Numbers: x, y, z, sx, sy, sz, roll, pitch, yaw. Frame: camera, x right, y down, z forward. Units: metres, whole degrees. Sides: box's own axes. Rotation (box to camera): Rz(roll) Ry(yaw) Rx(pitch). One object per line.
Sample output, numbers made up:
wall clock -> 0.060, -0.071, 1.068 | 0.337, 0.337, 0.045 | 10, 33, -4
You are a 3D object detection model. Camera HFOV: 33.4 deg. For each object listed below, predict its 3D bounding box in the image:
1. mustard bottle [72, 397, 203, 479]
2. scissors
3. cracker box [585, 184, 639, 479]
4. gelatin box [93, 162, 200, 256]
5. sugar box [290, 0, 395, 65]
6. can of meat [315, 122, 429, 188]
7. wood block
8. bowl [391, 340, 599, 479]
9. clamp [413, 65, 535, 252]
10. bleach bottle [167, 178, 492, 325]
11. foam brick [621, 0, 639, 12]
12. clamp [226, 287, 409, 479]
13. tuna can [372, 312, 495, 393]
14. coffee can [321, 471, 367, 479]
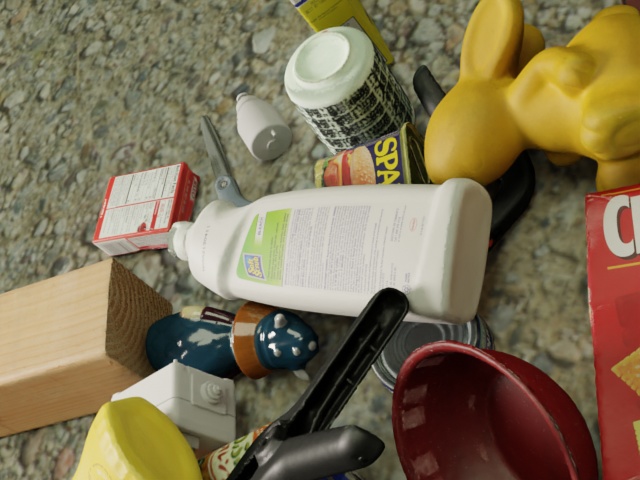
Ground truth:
mustard bottle -> -0.154, 0.209, 0.769 | 0.096, 0.058, 0.192 | 49, 124, 27
scissors -> -0.094, -0.030, 0.947 | 0.096, 0.016, 0.202 | -42, 49, 2
cracker box -> 0.252, 0.059, 0.647 | 0.164, 0.072, 0.213 | -11, 56, 24
gelatin box -> -0.157, -0.027, 0.974 | 0.089, 0.030, 0.073 | -8, 56, 27
sugar box -> -0.006, -0.219, 0.906 | 0.048, 0.176, 0.093 | -33, 49, 9
can of meat -> 0.045, -0.031, 0.838 | 0.084, 0.057, 0.102 | -19, 53, 23
wood block -> -0.236, 0.099, 0.903 | 0.206, 0.090, 0.090 | -17, 54, 21
bowl -> 0.117, 0.130, 0.660 | 0.055, 0.162, 0.162 | -20, 40, -33
clamp -> 0.136, -0.071, 0.819 | 0.120, 0.039, 0.171 | -10, 64, 17
bleach bottle -> -0.005, 0.001, 0.783 | 0.251, 0.068, 0.102 | 5, 82, 32
foam brick -> 0.257, -0.169, 0.800 | 0.051, 0.053, 0.078 | -14, 56, 23
clamp -> -0.017, 0.136, 0.665 | 0.210, 0.036, 0.164 | -50, 9, 21
tuna can -> 0.079, 0.077, 0.764 | 0.086, 0.033, 0.086 | -15, 55, 23
coffee can -> 0.002, 0.222, 0.674 | 0.140, 0.102, 0.103 | -50, 49, -6
